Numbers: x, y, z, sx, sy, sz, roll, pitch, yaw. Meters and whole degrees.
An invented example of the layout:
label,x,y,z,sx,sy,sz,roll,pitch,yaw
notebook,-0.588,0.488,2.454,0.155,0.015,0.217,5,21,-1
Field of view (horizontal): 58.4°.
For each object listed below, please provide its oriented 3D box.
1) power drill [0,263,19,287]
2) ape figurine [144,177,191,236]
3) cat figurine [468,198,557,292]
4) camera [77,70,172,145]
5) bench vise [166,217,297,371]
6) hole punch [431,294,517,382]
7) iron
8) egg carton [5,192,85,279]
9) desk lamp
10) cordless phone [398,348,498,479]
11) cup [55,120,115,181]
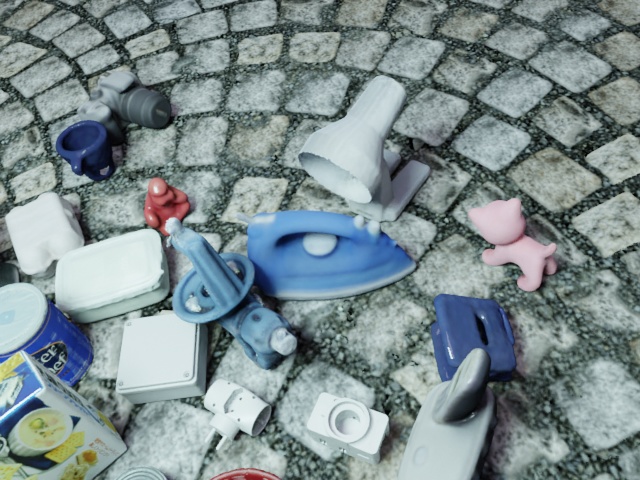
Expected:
label,x,y,z,sx,sy,sz,roll,pitch,yaw
power drill,-0.532,0.029,0.845,0.076,0.209,0.229,-27,54,-11
ape figurine,-0.257,-0.064,0.942,0.078,0.092,0.076,-20,53,-6
cat figurine,0.271,-0.006,0.799,0.127,0.118,0.067,36,67,29
camera,-0.367,-0.256,1.095,0.136,0.101,0.143,21,60,23
bench vise,-0.112,0.061,0.746,0.207,0.220,0.121,15,58,19
hole punch,0.197,0.123,0.733,0.101,0.091,0.108,-8,53,3
iron,0.008,0.003,0.820,0.258,0.142,0.118,-2,54,8
egg carton,-0.451,-0.010,0.947,0.107,0.069,0.150,-30,55,-13
desk lamp,0.072,-0.123,0.857,0.117,0.214,0.203,26,62,25
cordless phone,0.143,0.204,0.623,0.094,0.185,0.148,14,58,19
cup,-0.409,-0.142,1.022,0.091,0.095,0.117,-9,53,2
